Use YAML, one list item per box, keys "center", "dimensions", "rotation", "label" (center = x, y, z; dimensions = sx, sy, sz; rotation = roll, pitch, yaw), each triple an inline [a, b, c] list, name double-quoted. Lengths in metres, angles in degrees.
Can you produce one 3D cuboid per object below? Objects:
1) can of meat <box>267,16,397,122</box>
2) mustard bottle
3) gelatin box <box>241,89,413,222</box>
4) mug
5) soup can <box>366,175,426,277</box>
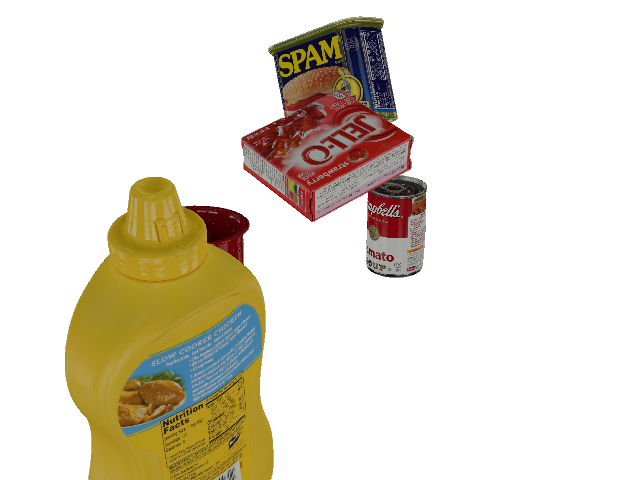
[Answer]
- center: [0.011, -0.132, 0.896]
  dimensions: [0.102, 0.084, 0.057]
  rotation: [-12, -1, 40]
  label: "can of meat"
- center: [-0.067, 0.057, 0.481]
  dimensions: [0.096, 0.192, 0.058]
  rotation: [-28, 43, -34]
  label: "mustard bottle"
- center: [0.005, -0.058, 0.698]
  dimensions: [0.089, 0.030, 0.073]
  rotation: [-30, 50, -27]
  label: "gelatin box"
- center: [-0.117, 0.025, 0.887]
  dimensions: [0.117, 0.081, 0.093]
  rotation: [-5, 22, -12]
  label: "mug"
- center: [0.087, -0.017, 1.232]
  dimensions: [0.068, 0.102, 0.068]
  rotation: [0, 24, 0]
  label: "soup can"
